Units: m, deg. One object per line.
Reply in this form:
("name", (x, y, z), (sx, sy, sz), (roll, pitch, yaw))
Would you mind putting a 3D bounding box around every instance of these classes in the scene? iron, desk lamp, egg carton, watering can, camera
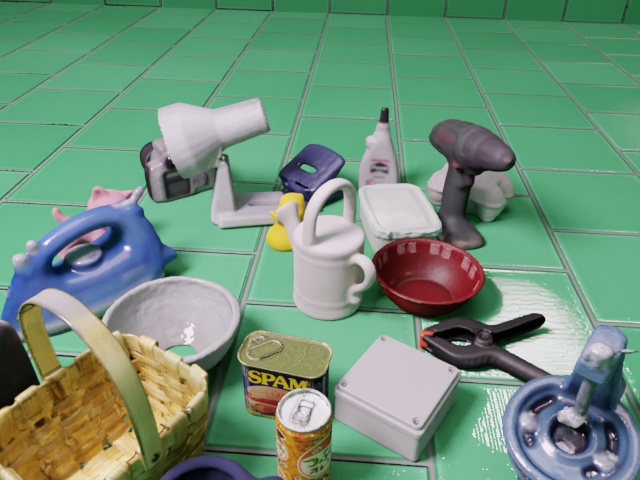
("iron", (-0.331, 0.027, 0.789), (0.118, 0.141, 0.259), (25, 40, 32))
("desk lamp", (-0.161, -0.135, 0.979), (0.203, 0.214, 0.117), (-4, 33, -9))
("egg carton", (0.280, -0.094, 1.065), (0.149, 0.069, 0.107), (22, 38, 28))
("watering can", (0.006, 0.004, 0.789), (0.172, 0.194, 0.101), (15, 35, 20))
("camera", (-0.282, -0.155, 1.109), (0.143, 0.101, 0.136), (-20, 39, -29))

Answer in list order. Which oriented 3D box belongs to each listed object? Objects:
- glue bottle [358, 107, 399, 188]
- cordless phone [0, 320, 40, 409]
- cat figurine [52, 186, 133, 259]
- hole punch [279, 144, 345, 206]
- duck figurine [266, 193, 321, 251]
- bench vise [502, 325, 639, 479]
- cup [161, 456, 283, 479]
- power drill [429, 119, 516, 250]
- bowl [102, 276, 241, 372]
("glue bottle", (0.114, -0.165, 1.073), (0.078, 0.173, 0.037), (1, 33, 0))
("cordless phone", (-0.342, 0.154, 0.554), (0.148, 0.185, 0.094), (-12, 35, -20))
("cat figurine", (-0.355, -0.036, 0.908), (0.128, 0.118, 0.067), (-9, 34, -15))
("hole punch", (-0.015, -0.120, 1.074), (0.101, 0.091, 0.108), (-28, 43, -37))
("duck figurine", (-0.042, -0.039, 0.952), (0.105, 0.086, 0.077), (-22, 40, -31))
("bench vise", (0.246, 0.147, 0.553), (0.121, 0.220, 0.208), (12, 35, 16))
("cup", (-0.085, 0.249, 0.499), (0.118, 0.095, 0.091), (-10, 35, -17))
("power drill", (0.238, -0.094, 0.935), (0.076, 0.208, 0.229), (-7, 34, -12))
("bowl", (-0.180, 0.122, 0.711), (0.167, 0.075, 0.167), (1, 33, 0))
